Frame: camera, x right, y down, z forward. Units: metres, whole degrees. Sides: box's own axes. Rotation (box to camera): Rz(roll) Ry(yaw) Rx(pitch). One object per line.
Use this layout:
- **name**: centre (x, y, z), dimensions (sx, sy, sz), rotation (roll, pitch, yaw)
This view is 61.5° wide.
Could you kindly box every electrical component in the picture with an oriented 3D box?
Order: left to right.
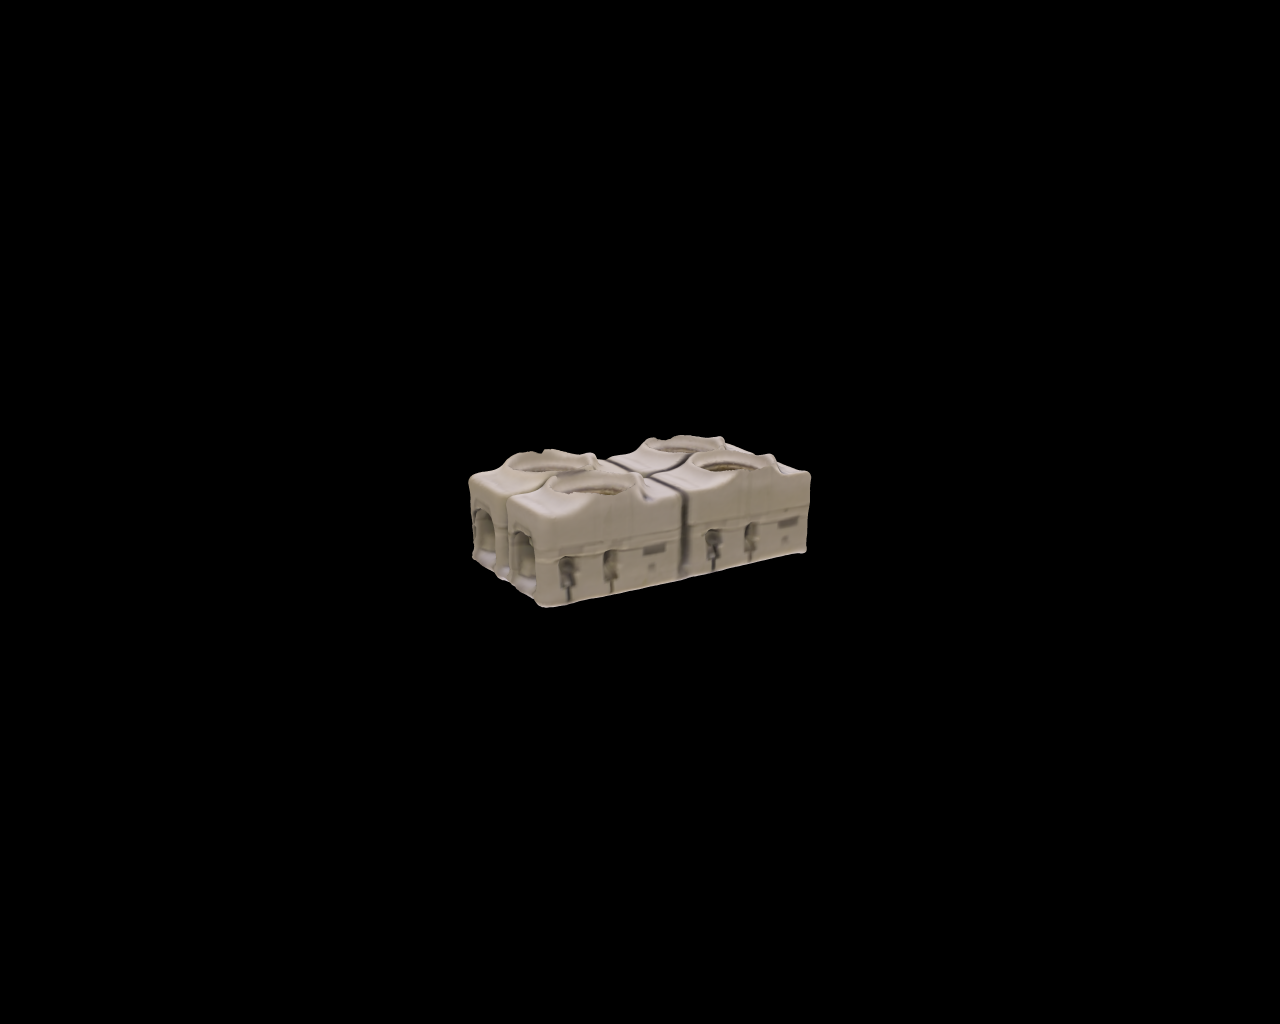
- **electrical component**: centre (0.001, -0.003, 0.650), dimensions (0.186, 0.060, 0.105), rotation (-9, 19, -29)
